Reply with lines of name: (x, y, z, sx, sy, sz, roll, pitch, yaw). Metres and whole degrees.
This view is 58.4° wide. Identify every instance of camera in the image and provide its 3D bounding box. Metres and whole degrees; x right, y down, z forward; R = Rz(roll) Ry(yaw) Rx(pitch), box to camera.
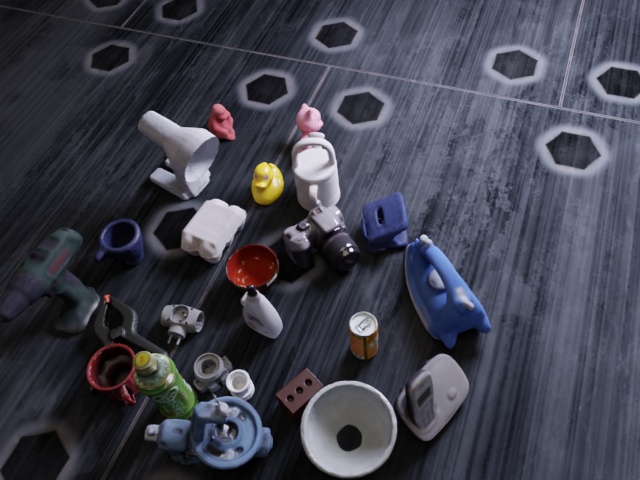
camera: (0.011, 0.004, 1.224, 0.143, 0.101, 0.136, -31, 58, -15)

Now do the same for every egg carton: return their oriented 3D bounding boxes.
egg carton: (-0.239, -0.023, 1.285, 0.107, 0.069, 0.150, 20, 60, 18)

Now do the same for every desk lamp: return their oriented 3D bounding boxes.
desk lamp: (-0.325, -0.192, 1.322, 0.202, 0.214, 0.118, 26, 62, 22)

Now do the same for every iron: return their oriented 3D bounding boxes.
iron: (0.235, 0.074, 1.130, 0.119, 0.141, 0.257, -21, 56, -9)

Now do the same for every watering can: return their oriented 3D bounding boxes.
watering can: (-0.013, -0.164, 1.284, 0.101, 0.194, 0.172, -19, 56, -7)

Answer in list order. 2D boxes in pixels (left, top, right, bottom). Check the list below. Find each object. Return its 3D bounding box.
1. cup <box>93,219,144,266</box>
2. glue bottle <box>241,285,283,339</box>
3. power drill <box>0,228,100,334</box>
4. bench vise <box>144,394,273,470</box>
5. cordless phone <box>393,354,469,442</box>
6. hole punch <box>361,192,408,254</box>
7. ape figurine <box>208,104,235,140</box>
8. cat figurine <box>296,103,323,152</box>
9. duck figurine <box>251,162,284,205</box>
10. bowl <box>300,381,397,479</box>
cup: (-0.435, 0.024, 1.258, 0.091, 0.095, 0.118, 30, 63, 23)
glue bottle: (-0.120, 0.131, 1.106, 0.078, 0.173, 0.037, 21, 60, 19)
power drill: (-0.531, 0.101, 1.145, 0.075, 0.209, 0.230, 8, 57, 11)
bench vise: (-0.194, 0.326, 0.952, 0.207, 0.220, 0.121, -16, 56, -5)
cordless phone: (0.195, 0.252, 0.985, 0.094, 0.185, 0.148, 34, 65, 25)
hole punch: (0.140, -0.039, 1.246, 0.101, 0.091, 0.108, -7, 55, 1)
ape figurine: (-0.254, -0.308, 1.468, 0.076, 0.092, 0.078, 18, 59, 17)
cat figurine: (-0.030, -0.268, 1.403, 0.067, 0.118, 0.128, 7, 57, 10)
duck figurine: (-0.128, -0.147, 1.349, 0.077, 0.086, 0.104, 8, 57, 11)
bowl: (0.052, 0.339, 1.007, 0.167, 0.075, 0.167, -3, 56, 4)
